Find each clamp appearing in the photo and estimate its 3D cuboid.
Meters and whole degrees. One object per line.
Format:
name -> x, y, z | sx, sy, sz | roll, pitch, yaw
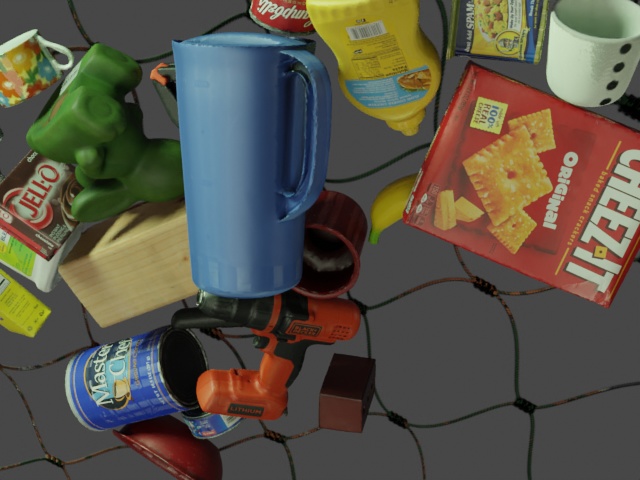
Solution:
clamp -> -0.046, 0.098, 1.226 | 0.210, 0.036, 0.164 | -30, 118, 29
clamp -> -0.098, -0.119, 1.088 | 0.171, 0.039, 0.120 | 25, 107, 2

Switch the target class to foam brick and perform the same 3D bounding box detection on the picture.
foam brick -> 0.032, 0.176, 1.232 | 0.051, 0.078, 0.053 | 8, 125, 11

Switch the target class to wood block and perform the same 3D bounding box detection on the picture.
wood block -> -0.170, 0.010, 1.168 | 0.206, 0.090, 0.090 | -20, 116, 27

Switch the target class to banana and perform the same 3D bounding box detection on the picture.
banana -> 0.131, -0.043, 1.084 | 0.198, 0.037, 0.069 | -10, 137, 23

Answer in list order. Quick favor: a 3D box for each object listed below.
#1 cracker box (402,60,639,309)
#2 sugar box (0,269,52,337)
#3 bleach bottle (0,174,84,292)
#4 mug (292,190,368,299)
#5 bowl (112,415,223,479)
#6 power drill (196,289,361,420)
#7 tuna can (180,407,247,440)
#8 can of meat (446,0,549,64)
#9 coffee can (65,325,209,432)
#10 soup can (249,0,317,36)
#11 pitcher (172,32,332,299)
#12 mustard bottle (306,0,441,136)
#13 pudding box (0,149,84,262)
cracker box -> 0.205, -0.052, 1.003 | 0.213, 0.072, 0.164 | 23, 105, 1
sugar box -> -0.403, 0.044, 1.245 | 0.176, 0.048, 0.094 | 42, 158, -26
bleach bottle -> -0.399, -0.041, 1.217 | 0.251, 0.068, 0.103 | 27, 128, 0
mug -> -0.007, 0.001, 1.121 | 0.117, 0.081, 0.093 | -2, 123, 17
bowl -> -0.178, 0.262, 1.337 | 0.162, 0.055, 0.162 | 30, 162, 11
power drill -> -0.070, 0.120, 1.166 | 0.184, 0.057, 0.188 | 12, 133, -23
tuna can -> -0.124, 0.199, 1.286 | 0.086, 0.086, 0.033 | -16, 116, 24
can of meat -> 0.160, -0.209, 0.949 | 0.084, 0.057, 0.102 | 7, 126, 8
coffee can -> -0.218, 0.166, 1.279 | 0.140, 0.102, 0.102 | -17, 117, 25
soup can -> -0.021, -0.246, 0.967 | 0.068, 0.068, 0.102 | 18, 125, 3
pitcher -> -0.063, -0.071, 1.002 | 0.145, 0.149, 0.243 | 0, 105, -1
mustard bottle -> 0.061, -0.166, 0.985 | 0.096, 0.058, 0.191 | -9, 140, 16
pudding box -> -0.299, -0.042, 1.155 | 0.090, 0.113, 0.039 | 37, 128, -10
